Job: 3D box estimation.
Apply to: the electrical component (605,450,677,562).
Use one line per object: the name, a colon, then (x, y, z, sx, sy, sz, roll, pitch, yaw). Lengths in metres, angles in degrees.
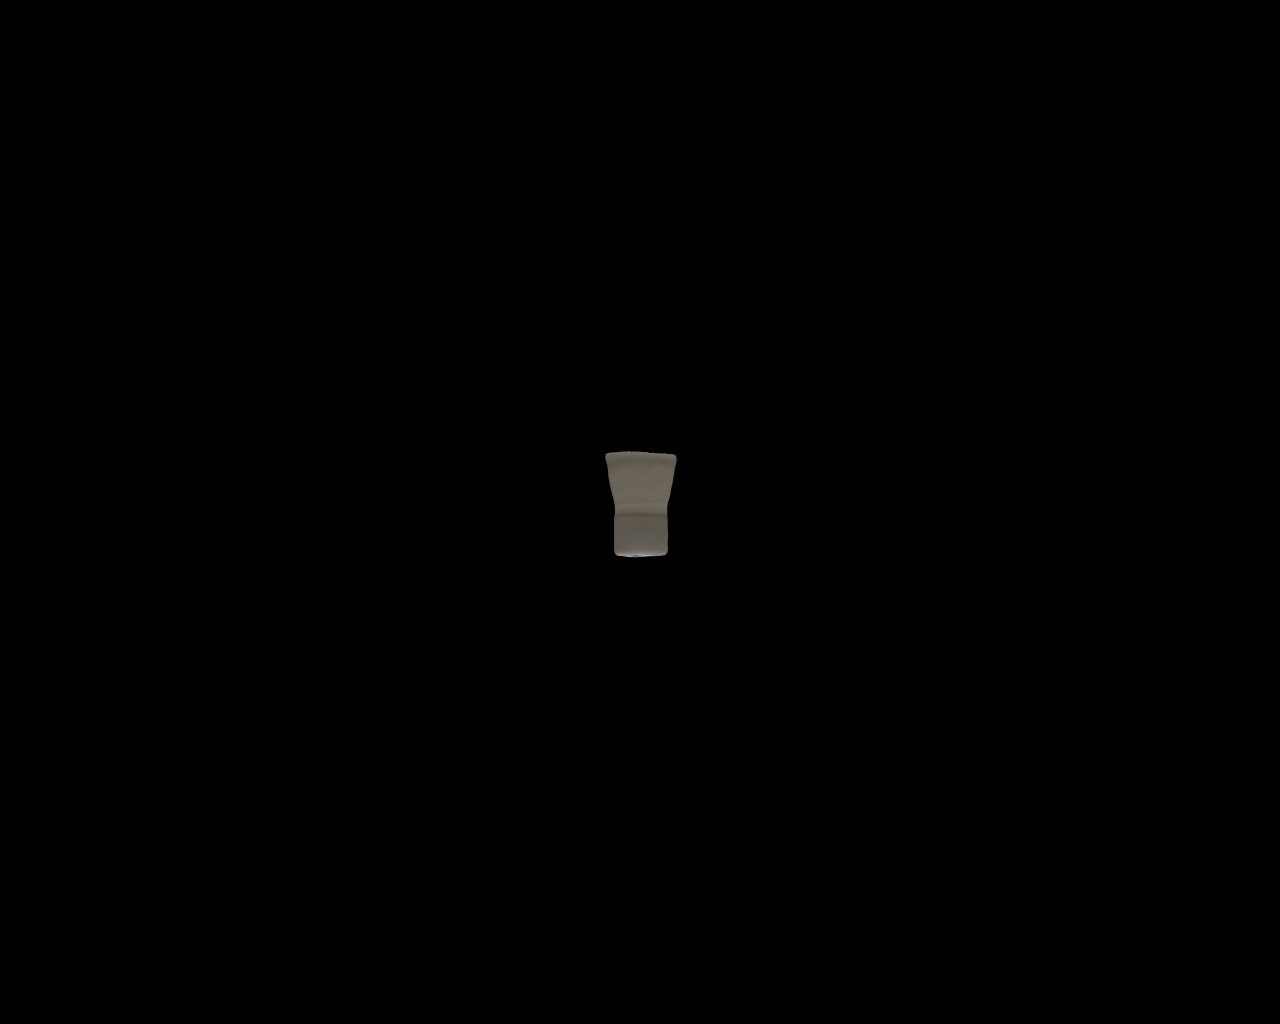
electrical component: (0.001, -0.003, 0.650, 0.044, 0.065, 0.044, 0, -5, 0)
